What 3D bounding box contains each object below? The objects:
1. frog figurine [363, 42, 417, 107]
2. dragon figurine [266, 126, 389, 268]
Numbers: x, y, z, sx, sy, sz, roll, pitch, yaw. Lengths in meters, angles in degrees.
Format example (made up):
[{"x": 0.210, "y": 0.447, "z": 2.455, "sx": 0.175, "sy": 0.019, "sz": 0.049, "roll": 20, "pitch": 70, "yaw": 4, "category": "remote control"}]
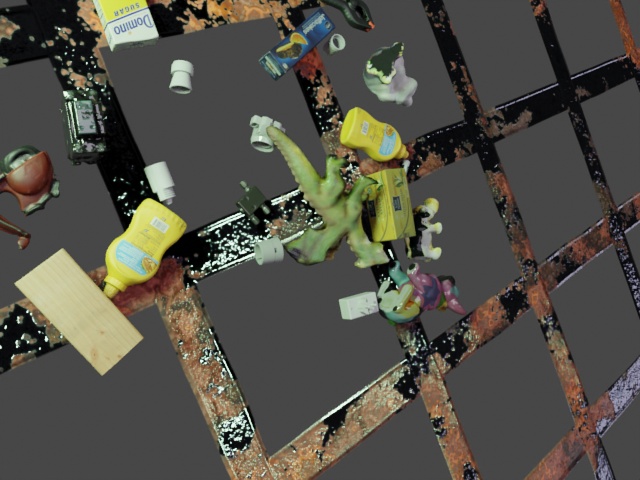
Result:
[{"x": 0.185, "y": -0.418, "z": 1.336, "sx": 0.157, "sy": 0.122, "sz": 0.139, "roll": 38, "pitch": 51, "yaw": -61, "category": "frog figurine"}, {"x": 0.004, "y": -0.059, "z": 1.163, "sx": 0.407, "sy": 0.122, "sz": 0.245, "roll": 28, "pitch": 79, "yaw": -25, "category": "dragon figurine"}]
